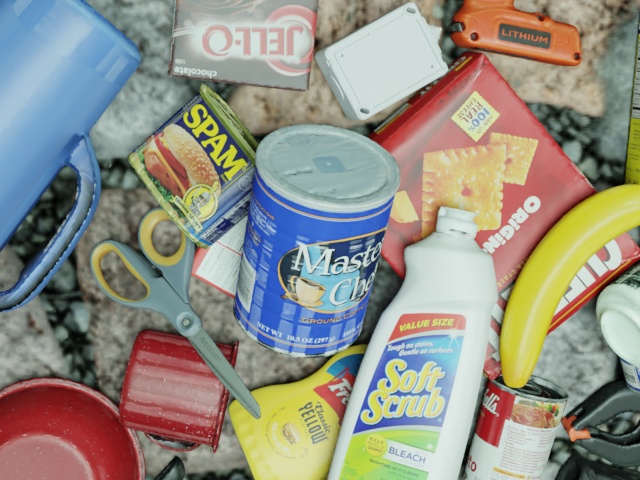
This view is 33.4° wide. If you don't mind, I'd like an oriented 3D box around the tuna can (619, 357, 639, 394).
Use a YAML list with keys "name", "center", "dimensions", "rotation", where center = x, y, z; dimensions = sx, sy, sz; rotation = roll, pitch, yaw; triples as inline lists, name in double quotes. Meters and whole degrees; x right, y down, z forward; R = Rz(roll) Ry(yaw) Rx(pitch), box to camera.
- name: "tuna can"
  center: [0.294, 0.096, 0.888]
  dimensions: [0.086, 0.086, 0.034]
  rotation: [-19, 103, -1]

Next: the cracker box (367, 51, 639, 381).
- name: "cracker box"
  center: [0.129, -0.019, 0.862]
  dimensions: [0.164, 0.072, 0.213]
  rotation: [-40, 102, 4]

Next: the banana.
- name: "banana"
  center: [0.193, 0.023, 0.812]
  dimensions: [0.198, 0.037, 0.070]
  rotation: [-47, 65, 9]

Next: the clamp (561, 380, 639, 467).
- name: "clamp"
  center: [0.301, 0.165, 0.927]
  dimensions: [0.171, 0.039, 0.120]
  rotation: [-14, 97, 5]

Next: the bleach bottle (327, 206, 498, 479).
- name: "bleach bottle"
  center: [0.071, 0.098, 0.810]
  dimensions: [0.103, 0.068, 0.251]
  rotation: [13, 94, 20]

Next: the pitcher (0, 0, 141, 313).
- name: "pitcher"
  center: [-0.240, -0.074, 0.799]
  dimensions: [0.243, 0.145, 0.149]
  rotation: [-49, 135, 2]

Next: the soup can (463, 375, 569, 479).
- name: "soup can"
  center: [0.164, 0.169, 0.902]
  dimensions: [0.068, 0.068, 0.102]
  rotation: [12, 100, -6]

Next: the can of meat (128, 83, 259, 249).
- name: "can of meat"
  center: [-0.089, -0.056, 0.834]
  dimensions: [0.084, 0.057, 0.102]
  rotation: [-40, 70, 7]

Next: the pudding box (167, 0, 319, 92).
- name: "pudding box"
  center: [-0.059, -0.167, 0.837]
  dimensions: [0.113, 0.039, 0.090]
  rotation: [5, 100, -6]

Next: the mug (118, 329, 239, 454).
- name: "mug"
  center: [-0.116, 0.128, 0.870]
  dimensions: [0.081, 0.093, 0.117]
  rotation: [12, 129, -2]

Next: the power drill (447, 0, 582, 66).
- name: "power drill"
  center: [0.183, -0.234, 0.835]
  dimensions: [0.184, 0.057, 0.188]
  rotation: [9, 97, -2]

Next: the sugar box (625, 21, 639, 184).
- name: "sugar box"
  center: [0.305, -0.122, 0.870]
  dimensions: [0.093, 0.048, 0.176]
  rotation: [3, 97, -5]

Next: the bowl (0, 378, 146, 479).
- name: "bowl"
  center: [-0.223, 0.195, 0.857]
  dimensions: [0.162, 0.055, 0.162]
  rotation: [0, 92, -5]

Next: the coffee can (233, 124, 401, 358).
- name: "coffee can"
  center: [-0.005, 0.001, 0.782]
  dimensions: [0.102, 0.103, 0.140]
  rotation: [8, 126, -6]

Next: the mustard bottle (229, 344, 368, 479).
- name: "mustard bottle"
  center: [0.028, 0.141, 0.886]
  dimensions: [0.191, 0.058, 0.096]
  rotation: [-24, 72, -1]

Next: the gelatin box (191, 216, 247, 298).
- name: "gelatin box"
  center: [-0.054, 0.014, 0.877]
  dimensions: [0.089, 0.030, 0.073]
  rotation: [30, 96, -7]

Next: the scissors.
- name: "scissors"
  center: [-0.097, 0.046, 0.836]
  dimensions: [0.202, 0.016, 0.096]
  rotation: [32, 83, 23]

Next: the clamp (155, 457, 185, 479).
- name: "clamp"
  center: [-0.213, 0.274, 0.909]
  dimensions: [0.164, 0.036, 0.210]
  rotation: [11, 96, -5]
